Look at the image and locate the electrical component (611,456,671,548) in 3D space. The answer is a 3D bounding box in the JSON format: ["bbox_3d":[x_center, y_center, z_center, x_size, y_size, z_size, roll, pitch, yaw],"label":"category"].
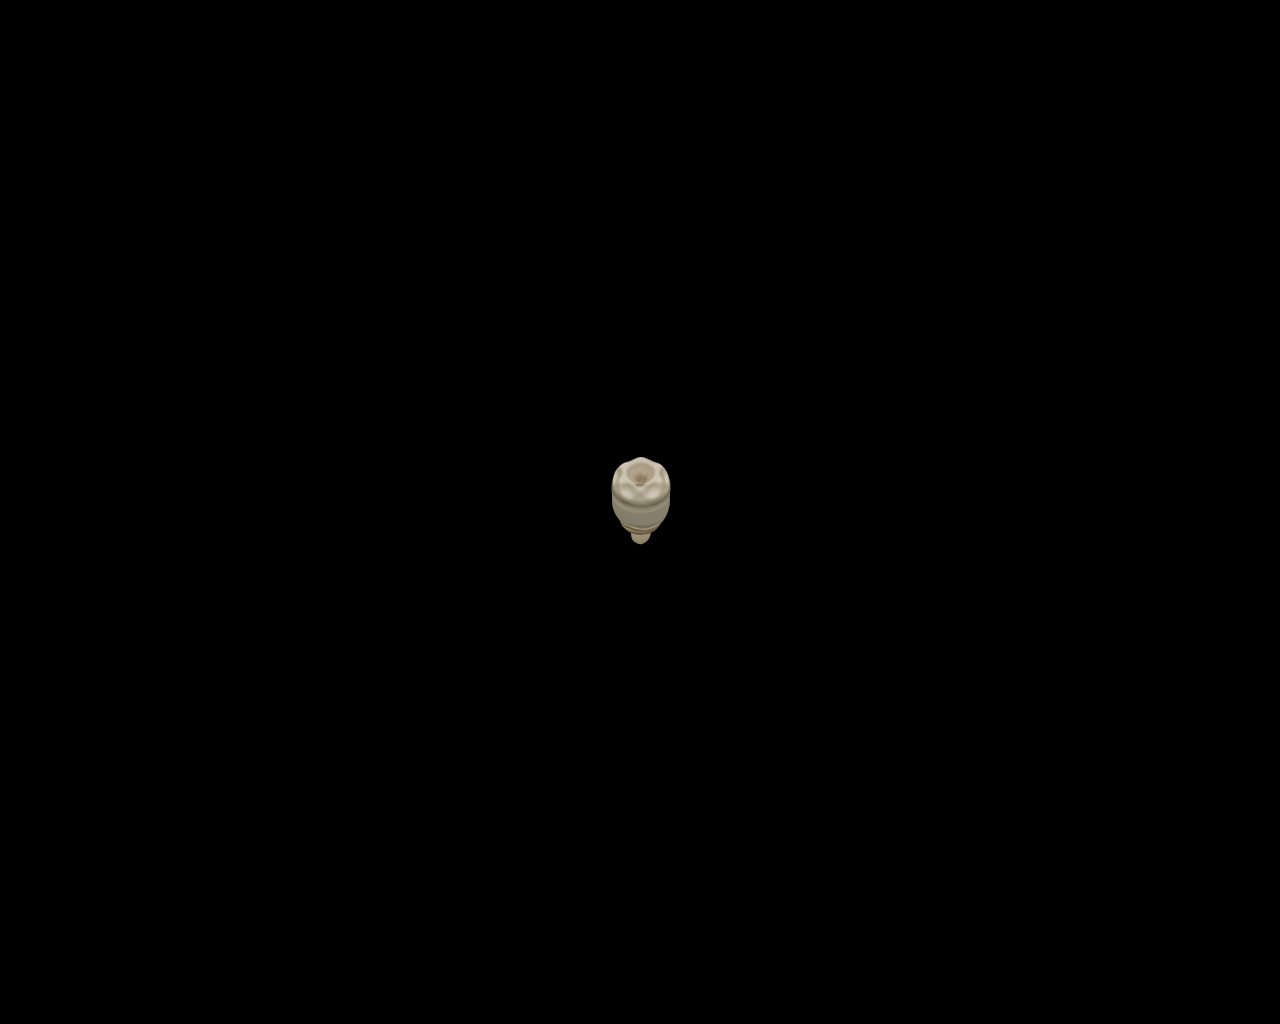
[{"bbox_3d":[0.001,-0.003,0.650,0.035,0.035,0.061,0,-44,0],"label":"electrical component"}]
